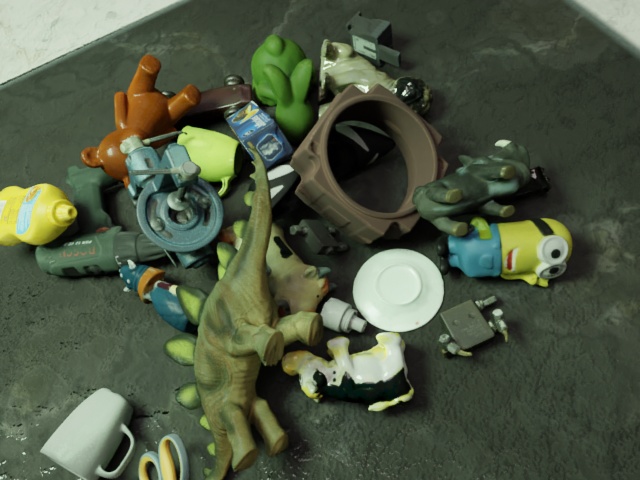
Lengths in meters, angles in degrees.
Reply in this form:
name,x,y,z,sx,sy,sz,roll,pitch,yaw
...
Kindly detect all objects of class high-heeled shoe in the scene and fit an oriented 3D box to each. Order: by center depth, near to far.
name,x,y,z,sx,sy,sz,roll,pitch,yaw
high-heeled shoe,0.009,-0.102,0.834,0.249,0.086,0.145,-12,46,-1

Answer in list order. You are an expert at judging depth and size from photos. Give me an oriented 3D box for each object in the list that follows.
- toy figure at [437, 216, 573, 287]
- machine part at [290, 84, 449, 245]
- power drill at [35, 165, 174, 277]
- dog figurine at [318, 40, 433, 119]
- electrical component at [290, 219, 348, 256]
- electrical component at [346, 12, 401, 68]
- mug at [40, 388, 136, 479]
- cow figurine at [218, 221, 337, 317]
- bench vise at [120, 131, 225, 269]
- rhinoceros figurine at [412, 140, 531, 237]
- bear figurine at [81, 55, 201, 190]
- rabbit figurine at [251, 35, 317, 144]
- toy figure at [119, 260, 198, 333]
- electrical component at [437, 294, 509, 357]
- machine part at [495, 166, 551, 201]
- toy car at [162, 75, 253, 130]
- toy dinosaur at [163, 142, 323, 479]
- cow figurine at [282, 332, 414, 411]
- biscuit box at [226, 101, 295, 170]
name,x,y,z,sx,sy,sz,roll,pitch,yaw
toy figure,0.256,0.009,0.751,0.180,0.082,0.089,-2,55,14
machine part,0.075,-0.112,0.795,0.201,0.087,0.201,37,68,-10
power drill,-0.351,-0.037,0.898,0.232,0.086,0.207,-15,67,5
dog figurine,0.094,-0.278,0.944,0.191,0.121,0.172,2,64,-4
electrical component,-0.002,-0.002,0.805,0.021,0.094,0.063,-53,56,26
electrical component,0.108,-0.364,0.991,0.119,0.074,0.048,29,70,28
mug,-0.293,0.258,0.714,0.110,0.080,0.107,13,55,22
cow figurine,-0.061,0.044,0.791,0.127,0.085,0.195,-28,55,-4
bench vise,-0.209,-0.075,0.756,0.129,0.240,0.223,-16,80,-24
rhinoceros figurine,0.220,-0.075,0.750,0.190,0.073,0.112,-27,26,-16
bear figurine,-0.293,-0.185,0.878,0.132,0.120,0.196,-36,30,37
rabbit figurine,-0.047,-0.258,0.932,0.121,0.159,0.170,-15,74,-9
toy figure,-0.241,0.082,0.813,0.155,0.057,0.064,34,95,22
electrical component,0.203,0.117,0.719,0.102,0.045,0.078,-19,61,0
machine part,0.279,-0.083,0.823,0.139,0.039,0.084,-6,55,9
toy car,-0.219,-0.244,0.997,0.202,0.053,0.089,-11,64,9
toy dinosaur,-0.105,0.111,0.688,0.199,0.105,0.471,16,90,35
cow figurine,0.035,0.180,0.706,0.167,0.068,0.098,-10,66,6
biscuit box,-0.101,-0.171,0.871,0.059,0.062,0.203,-33,27,-3
